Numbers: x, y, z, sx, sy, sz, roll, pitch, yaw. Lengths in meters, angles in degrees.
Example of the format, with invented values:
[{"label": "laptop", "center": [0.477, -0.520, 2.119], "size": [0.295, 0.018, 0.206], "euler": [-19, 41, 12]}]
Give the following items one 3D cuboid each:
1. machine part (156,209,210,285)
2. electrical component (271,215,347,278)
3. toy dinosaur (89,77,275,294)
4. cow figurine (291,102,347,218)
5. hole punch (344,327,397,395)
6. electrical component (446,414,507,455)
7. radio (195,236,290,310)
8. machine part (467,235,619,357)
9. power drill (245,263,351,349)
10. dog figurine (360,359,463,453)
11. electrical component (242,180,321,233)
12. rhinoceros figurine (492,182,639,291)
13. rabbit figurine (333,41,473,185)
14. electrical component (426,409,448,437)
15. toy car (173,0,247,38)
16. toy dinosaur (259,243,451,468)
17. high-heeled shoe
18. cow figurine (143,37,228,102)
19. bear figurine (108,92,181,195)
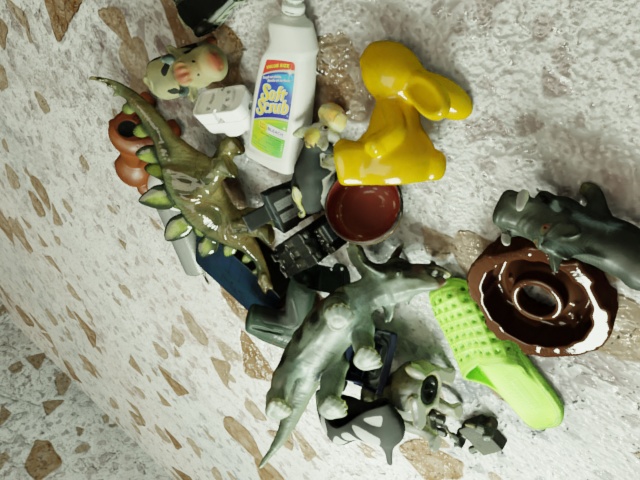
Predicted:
[{"label": "machine part", "center": [-0.289, -0.010, 1.169], "size": [0.079, 0.079, 0.243], "euler": [6, 124, 42]}, {"label": "electrical component", "center": [-0.002, -0.003, 0.858], "size": [0.058, 0.115, 0.134], "euler": [55, 142, -4]}, {"label": "toy dinosaur", "center": [-0.218, -0.098, 0.941], "size": [0.199, 0.105, 0.470], "euler": [-23, 106, 19]}, {"label": "cow figurine", "center": [-0.006, -0.115, 0.791], "size": [0.068, 0.098, 0.167], "euler": [32, 138, 32]}, {"label": "hole punch", "center": [0.081, 0.200, 0.919], "size": [0.092, 0.142, 0.115], "euler": [11, 171, 14]}, {"label": "electrical component", "center": [0.266, 0.333, 0.913], "size": [0.078, 0.045, 0.102], "euler": [52, 141, 2]}, {"label": "radio", "center": [-0.152, 0.059, 1.092], "size": [0.230, 0.073, 0.131], "euler": [40, 141, 16]}, {"label": "machine part", "center": [0.281, 0.068, 0.684], "size": [0.180, 0.056, 0.179], "euler": [25, 134, 28]}, {"label": "power drill", "center": [-0.010, 0.131, 0.975], "size": [0.232, 0.086, 0.207], "euler": [15, 134, -8]}, {"label": "dog figurine", "center": [0.128, 0.259, 0.935], "size": [0.191, 0.121, 0.172], "euler": [7, 119, 46]}, {"label": "electrical component", "center": [-0.067, -0.052, 0.882], "size": [0.074, 0.119, 0.048], "euler": [68, 167, -17]}, {"label": "rhinoceros figurine", "center": [0.283, -0.003, 0.582], "size": [0.190, 0.112, 0.073], "euler": [26, 138, 18]}, {"label": "rabbit figurine", "center": [0.093, -0.156, 0.654], "size": [0.163, 0.122, 0.173], "euler": [3, 103, 40]}, {"label": "electrical component", "center": [0.193, 0.333, 1.003], "size": [0.094, 0.021, 0.063], "euler": [12, 127, 40]}, {"label": "toy car", "center": [-0.149, -0.360, 0.775], "size": [0.202, 0.056, 0.073], "euler": [-12, 116, 50]}, {"label": "toy dinosaur", "center": [0.013, 0.155, 0.820], "size": [0.131, 0.192, 0.404], "euler": [37, 113, -8]}, {"label": "high-heeled shoe", "center": [0.053, 0.286, 0.929], "size": [0.249, 0.086, 0.145], "euler": [24, 134, 49]}, {"label": "cow figurine", "center": [-0.215, -0.269, 0.853], "size": [0.195, 0.127, 0.085], "euler": [4, 125, 46]}, {"label": "bear figurine", "center": [-0.361, -0.184, 1.097], "size": [0.120, 0.132, 0.195], "euler": [45, 159, 10]}]
